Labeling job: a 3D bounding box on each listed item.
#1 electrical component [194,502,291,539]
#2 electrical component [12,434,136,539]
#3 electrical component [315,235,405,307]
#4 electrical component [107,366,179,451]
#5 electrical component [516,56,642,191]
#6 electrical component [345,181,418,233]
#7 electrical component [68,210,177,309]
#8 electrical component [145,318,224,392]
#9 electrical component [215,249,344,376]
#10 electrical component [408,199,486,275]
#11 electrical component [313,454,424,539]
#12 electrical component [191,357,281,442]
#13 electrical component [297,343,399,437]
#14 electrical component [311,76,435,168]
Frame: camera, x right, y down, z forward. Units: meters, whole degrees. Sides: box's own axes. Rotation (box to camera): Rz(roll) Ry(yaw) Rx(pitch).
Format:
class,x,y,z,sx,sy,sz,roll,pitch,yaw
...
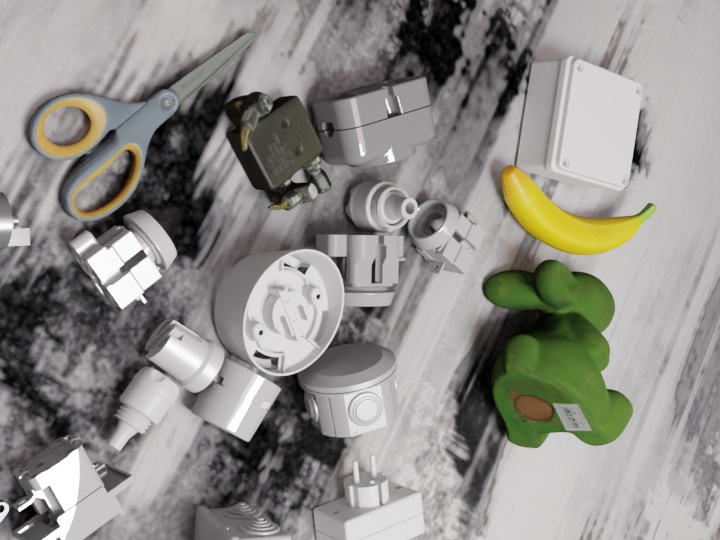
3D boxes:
class,x,y,z,sx,sy,sz,roll,pitch,yaw
electrical component,-0.089,0.229,0.805,0.048,0.100,0.099,2,94,-26
electrical component,-0.203,0.153,0.742,0.081,0.042,0.063,-35,113,-32
electrical component,0.000,0.000,0.878,0.078,0.058,0.057,0,92,-39
electrical component,-0.160,0.102,0.776,0.035,0.035,0.061,45,70,-32
electrical component,0.211,-0.139,1.032,0.109,0.056,0.108,10,88,-39
electrical component,0.021,-0.052,0.886,0.043,0.062,0.043,-5,97,-38
electrical component,-0.163,-0.009,0.756,0.055,0.048,0.066,-40,118,-20
electrical component,-0.130,0.062,0.793,0.046,0.040,0.040,39,71,-29
electrical component,-0.061,0.031,0.828,0.099,0.064,0.099,-5,97,-38
electrical component,0.074,-0.031,0.942,0.055,0.048,0.066,40,70,-42
electrical component,0.006,0.194,0.909,0.083,0.047,0.075,-13,102,-37
electrical component,-0.095,0.098,0.815,0.055,0.055,0.047,36,76,-35
electrical component,-0.008,0.095,0.868,0.080,0.080,0.051,-23,114,-35
electrical component,0.013,-0.119,0.878,0.095,0.054,0.059,-22,108,-35
